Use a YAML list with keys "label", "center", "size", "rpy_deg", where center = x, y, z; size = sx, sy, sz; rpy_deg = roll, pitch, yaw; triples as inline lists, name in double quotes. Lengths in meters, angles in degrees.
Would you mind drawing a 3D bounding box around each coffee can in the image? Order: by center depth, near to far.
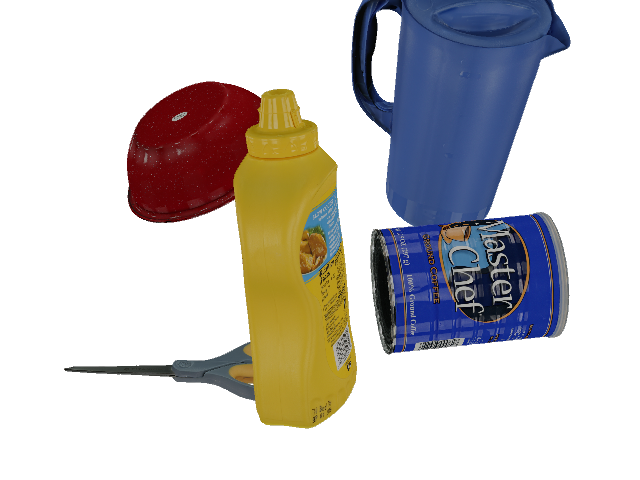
- label: "coffee can"
  center: [0.117, 0.035, 0.865]
  size: [0.140, 0.103, 0.103]
  rpy_deg: [-6, 0, -4]

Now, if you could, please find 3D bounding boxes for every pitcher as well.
- label: "pitcher"
  center: [0.117, -0.127, 0.995]
  size: [0.144, 0.243, 0.149]
  rpy_deg: [-18, 50, -23]

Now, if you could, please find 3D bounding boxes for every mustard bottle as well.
- label: "mustard bottle"
  center: [-0.016, 0.006, 0.628]
  size: [0.058, 0.192, 0.096]
  rpy_deg: [2, 22, 19]

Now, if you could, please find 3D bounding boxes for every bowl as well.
- label: "bowl"
  center: [-0.109, -0.089, 0.925]
  size: [0.162, 0.055, 0.162]
  rpy_deg: [-19, 36, 15]

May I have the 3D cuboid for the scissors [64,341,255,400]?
- label: "scissors"
  center: [-0.096, 0.098, 0.870]
  size: [0.202, 0.016, 0.096]
  rpy_deg: [7, 22, 15]
